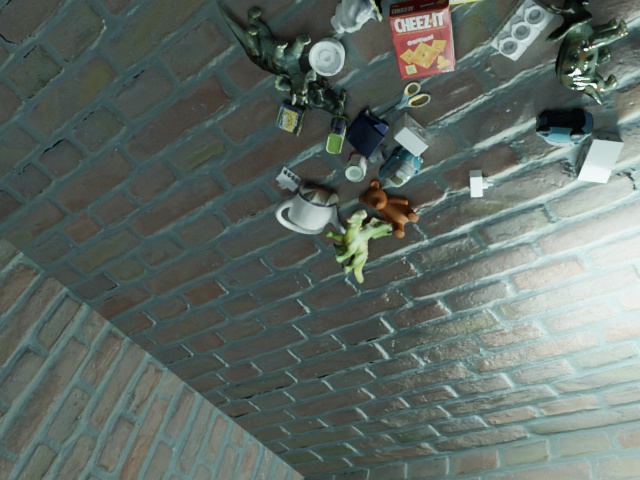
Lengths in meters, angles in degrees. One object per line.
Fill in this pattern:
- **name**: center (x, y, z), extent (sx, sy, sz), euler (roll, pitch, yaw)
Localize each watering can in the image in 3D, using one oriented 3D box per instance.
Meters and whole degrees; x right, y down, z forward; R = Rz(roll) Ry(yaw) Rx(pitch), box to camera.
- **watering can**: center (0.006, -0.099, 1.964), extent (0.347, 0.106, 0.219), euler (13, 133, -15)

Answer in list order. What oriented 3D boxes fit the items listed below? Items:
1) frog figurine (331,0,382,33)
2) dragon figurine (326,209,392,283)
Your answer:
- **frog figurine**: center (0.090, -0.662, 1.462), extent (0.159, 0.123, 0.137), euler (-8, 94, 31)
- **dragon figurine**: center (0.174, 0.015, 1.988), extent (0.242, 0.125, 0.403), euler (-29, 140, 9)
